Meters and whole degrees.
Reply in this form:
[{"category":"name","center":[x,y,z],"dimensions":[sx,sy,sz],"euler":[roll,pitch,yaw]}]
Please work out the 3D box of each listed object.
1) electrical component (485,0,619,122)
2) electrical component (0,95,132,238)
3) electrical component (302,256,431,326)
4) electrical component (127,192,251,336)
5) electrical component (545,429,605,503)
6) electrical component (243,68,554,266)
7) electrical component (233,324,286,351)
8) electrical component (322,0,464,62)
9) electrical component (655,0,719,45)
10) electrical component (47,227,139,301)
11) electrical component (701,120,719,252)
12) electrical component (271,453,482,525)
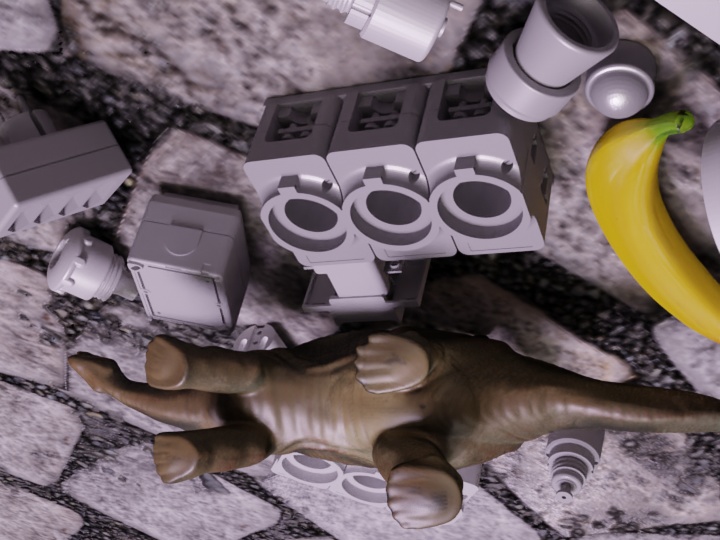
[{"category":"electrical component","center":[0.092,-0.104,0.522],"dimensions":[0.045,0.045,0.055],"euler":[24,143,-12]},{"category":"electrical component","center":[-0.196,-0.071,0.646],"dimensions":[0.047,0.083,0.075],"euler":[-35,83,46]},{"category":"electrical component","center":[0.000,0.000,0.691],"dimensions":[0.081,0.042,0.063],"euler":[-4,138,22]},{"category":"electrical component","center":[-0.109,-0.002,0.714],"dimensions":[0.062,0.061,0.096],"euler":[10,151,6]},{"category":"electrical component","center":[0.156,0.138,0.792],"dimensions":[0.040,0.078,0.040],"euler":[11,130,13]},{"category":"electrical component","center":[0.023,-0.051,0.599],"dimensions":[0.150,0.061,0.089],"euler":[-4,139,23]},{"category":"electrical component","center":[-0.069,0.068,0.805],"dimensions":[0.040,0.040,0.046],"euler":[-7,132,26]},{"category":"electrical component","center":[0.008,-0.131,0.519],"dimensions":[0.078,0.040,0.040],"euler":[22,143,-9]},{"category":"electrical component","center":[0.179,-0.137,0.436],"dimensions":[0.150,0.061,0.089],"euler":[28,141,-17]},{"category":"electrical component","center":[-0.184,0.002,0.753],"dimensions":[0.062,0.048,0.048],"euler":[27,142,-27]},{"category":"electrical component","center":[0.212,-0.039,0.527],"dimensions":[0.064,0.099,0.099],"euler":[-13,135,41]},{"category":"electrical component","center":[0.014,0.148,0.861],"dimensions":[0.150,0.061,0.089],"euler":[20,143,-7]}]
